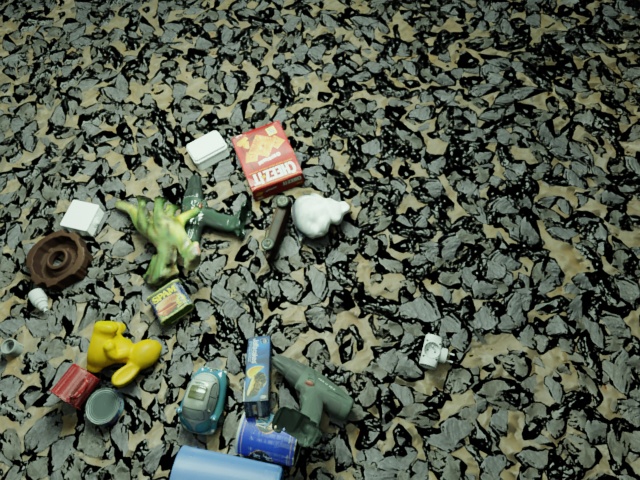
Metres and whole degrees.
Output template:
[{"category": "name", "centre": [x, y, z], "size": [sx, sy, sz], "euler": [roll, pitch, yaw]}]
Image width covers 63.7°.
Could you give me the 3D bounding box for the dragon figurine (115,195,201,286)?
[{"category": "dragon figurine", "centre": [-0.462, 0.004, 1.441], "size": [0.410, 0.121, 0.244], "euler": [2, 81, 36]}]

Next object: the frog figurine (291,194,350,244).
[{"category": "frog figurine", "centre": [0.004, -0.073, 1.460], "size": [0.159, 0.120, 0.141], "euler": [-16, 44, 9]}]
